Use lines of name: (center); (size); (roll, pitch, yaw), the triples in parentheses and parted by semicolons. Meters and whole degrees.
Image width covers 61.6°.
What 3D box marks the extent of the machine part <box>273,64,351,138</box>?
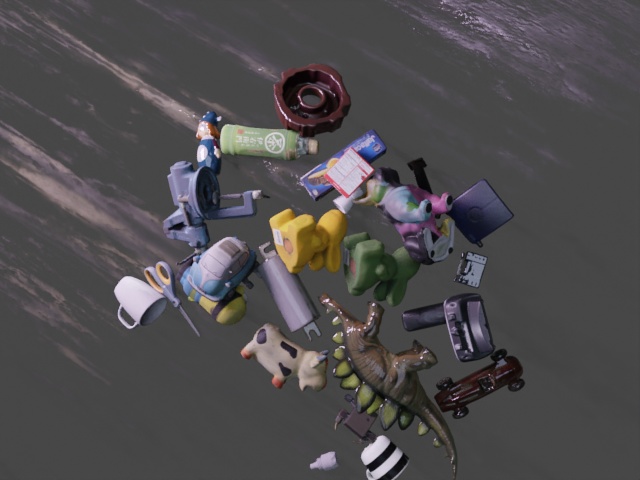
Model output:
machine part: (-0.019, -0.313, 1.214); (0.179, 0.056, 0.179); (2, 66, -5)

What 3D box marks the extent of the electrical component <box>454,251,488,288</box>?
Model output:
electrical component: (0.327, 0.063, 1.157); (0.048, 0.119, 0.074); (17, 85, 6)

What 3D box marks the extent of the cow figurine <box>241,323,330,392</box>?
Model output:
cow figurine: (-0.064, 0.263, 1.197); (0.195, 0.085, 0.127); (40, 96, 7)

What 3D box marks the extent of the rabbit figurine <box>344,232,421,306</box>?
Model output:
rabbit figurine: (0.148, 0.063, 1.173); (0.170, 0.121, 0.159); (-3, 96, -18)

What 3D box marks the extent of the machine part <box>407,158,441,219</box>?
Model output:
machine part: (0.237, -0.115, 1.204); (0.039, 0.084, 0.139); (-23, 75, 26)

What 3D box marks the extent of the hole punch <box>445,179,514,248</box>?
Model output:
hole punch: (0.349, -0.063, 1.181); (0.116, 0.092, 0.142); (-38, 88, 5)

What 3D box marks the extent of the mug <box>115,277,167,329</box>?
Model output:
mug: (-0.425, 0.143, 1.240); (0.107, 0.080, 0.109); (40, 99, 17)

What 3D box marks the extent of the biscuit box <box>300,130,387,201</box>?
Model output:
biscuit box: (0.055, -0.169, 1.223); (0.203, 0.063, 0.059); (-35, 86, 2)

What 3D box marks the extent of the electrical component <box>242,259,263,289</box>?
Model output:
electrical component: (-0.176, 0.064, 1.247); (0.063, 0.021, 0.094); (-45, 85, 1)

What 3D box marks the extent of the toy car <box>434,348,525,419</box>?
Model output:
toy car: (0.349, 0.316, 1.173); (0.202, 0.053, 0.089); (-27, 88, 1)

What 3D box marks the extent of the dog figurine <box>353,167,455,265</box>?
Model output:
dog figurine: (0.174, -0.055, 1.150); (0.108, 0.219, 0.191); (-23, 117, -33)

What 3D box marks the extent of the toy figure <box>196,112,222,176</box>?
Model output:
toy figure: (-0.257, -0.226, 1.254); (0.064, 0.058, 0.154); (-5, 87, 11)

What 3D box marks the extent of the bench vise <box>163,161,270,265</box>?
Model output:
bench vise: (-0.238, -0.069, 1.198); (0.241, 0.129, 0.223); (-3, 99, 15)

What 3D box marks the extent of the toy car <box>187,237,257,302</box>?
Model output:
toy car: (-0.204, 0.049, 1.166); (0.109, 0.103, 0.162); (38, 56, 10)

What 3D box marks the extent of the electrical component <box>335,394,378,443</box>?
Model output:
electrical component: (0.082, 0.403, 1.195); (0.102, 0.045, 0.078); (32, 61, 4)

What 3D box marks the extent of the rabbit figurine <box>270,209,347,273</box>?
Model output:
rabbit figurine: (-0.002, -0.004, 1.185); (0.173, 0.122, 0.162); (-27, 106, -35)

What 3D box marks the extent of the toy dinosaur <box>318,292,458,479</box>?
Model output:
toy dinosaur: (0.154, 0.294, 1.159); (0.472, 0.105, 0.198); (43, 89, 13)

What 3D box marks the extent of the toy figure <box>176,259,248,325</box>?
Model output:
toy figure: (-0.246, 0.122, 1.216); (0.180, 0.082, 0.089); (34, 59, 4)

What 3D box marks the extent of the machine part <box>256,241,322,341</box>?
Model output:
machine part: (-0.071, 0.116, 1.207); (0.079, 0.079, 0.243); (-30, 85, 2)

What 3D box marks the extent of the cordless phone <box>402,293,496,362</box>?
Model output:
cordless phone: (0.280, 0.201, 1.183); (0.184, 0.088, 0.146); (-14, 85, 15)
